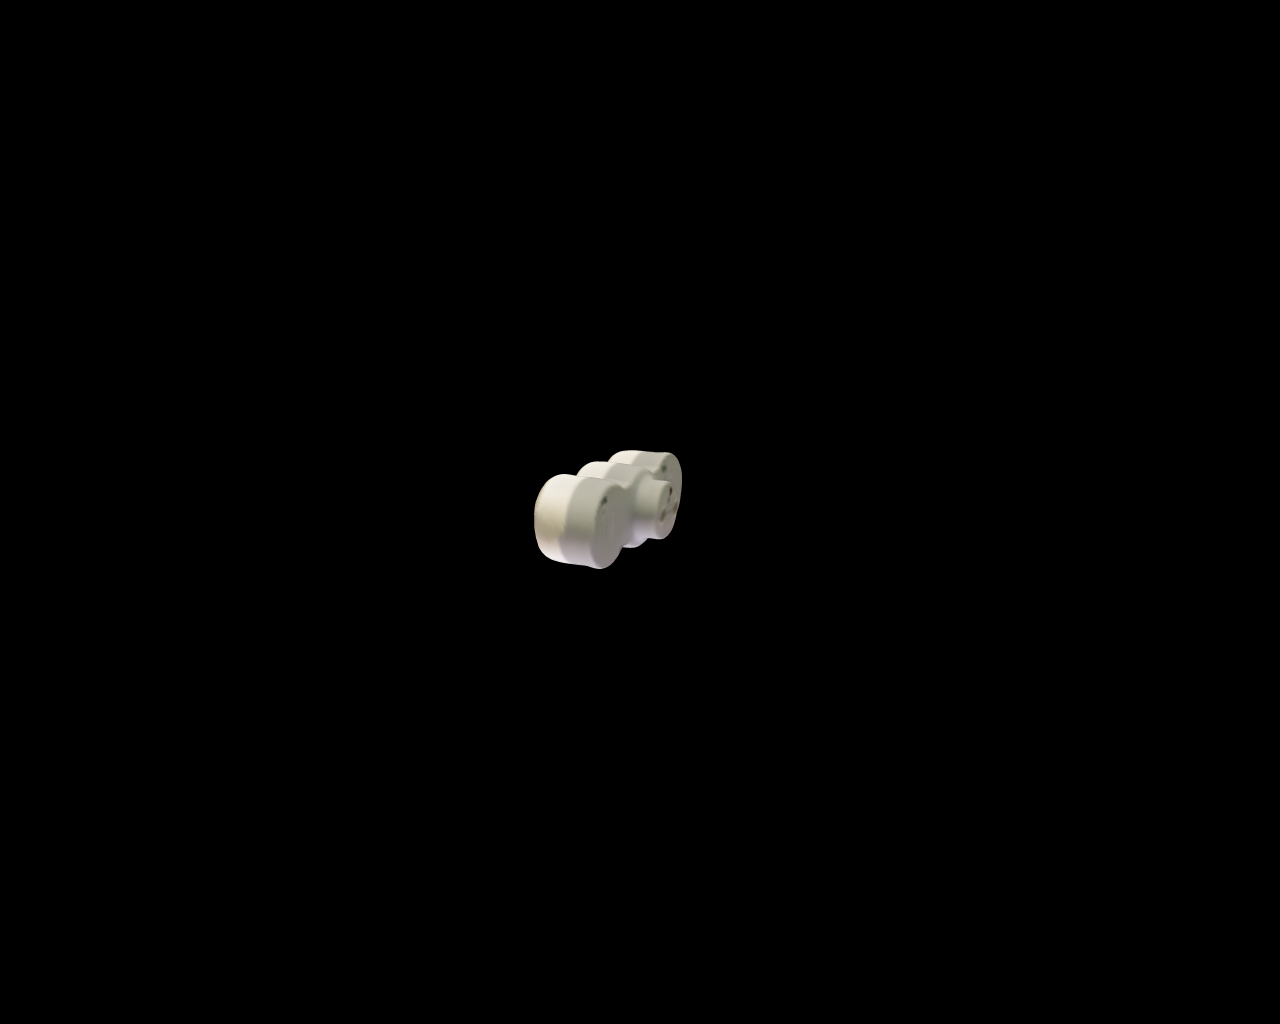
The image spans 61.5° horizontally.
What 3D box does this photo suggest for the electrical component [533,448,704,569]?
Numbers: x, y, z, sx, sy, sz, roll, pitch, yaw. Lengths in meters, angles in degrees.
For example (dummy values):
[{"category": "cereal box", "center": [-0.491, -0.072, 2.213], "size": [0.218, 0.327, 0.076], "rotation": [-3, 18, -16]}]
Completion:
[{"category": "electrical component", "center": [0.001, -0.003, 0.650], "size": [0.074, 0.052, 0.138], "rotation": [6, 15, 23]}]
